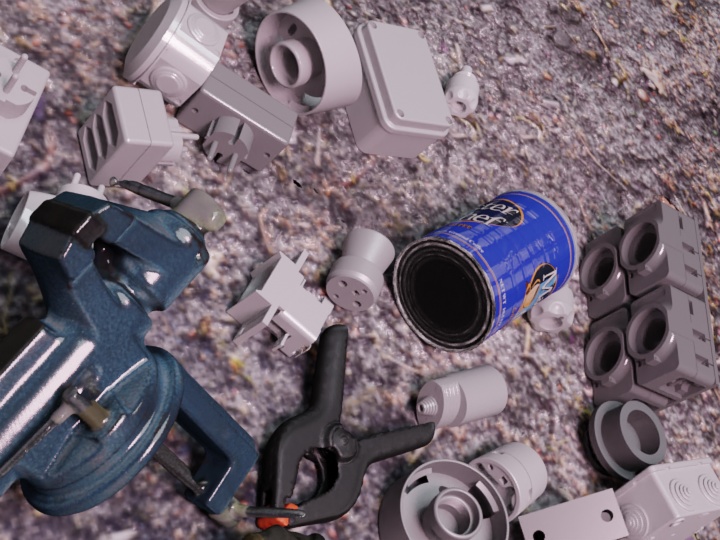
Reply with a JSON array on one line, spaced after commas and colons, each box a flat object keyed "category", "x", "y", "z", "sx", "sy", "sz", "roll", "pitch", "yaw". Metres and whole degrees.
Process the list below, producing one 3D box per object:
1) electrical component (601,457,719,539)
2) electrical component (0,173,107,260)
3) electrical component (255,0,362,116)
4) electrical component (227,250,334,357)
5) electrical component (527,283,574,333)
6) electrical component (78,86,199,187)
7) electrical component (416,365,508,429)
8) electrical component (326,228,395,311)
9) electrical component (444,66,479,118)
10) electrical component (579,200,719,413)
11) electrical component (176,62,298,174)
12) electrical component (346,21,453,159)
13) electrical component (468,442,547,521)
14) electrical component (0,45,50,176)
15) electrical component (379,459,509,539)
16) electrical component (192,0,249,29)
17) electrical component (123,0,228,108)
[{"category": "electrical component", "x": 0.260, "y": 0.208, "z": 0.930, "sx": 0.100, "sy": 0.099, "sz": 0.048, "roll": 2, "pitch": 51, "yaw": -38}, {"category": "electrical component", "x": -0.196, "y": -0.032, "z": 0.741, "sx": 0.077, "sy": 0.043, "sz": 0.079, "roll": 27, "pitch": 51, "yaw": -24}, {"category": "electrical component", "x": -0.042, "y": -0.182, "z": 0.922, "sx": 0.064, "sy": 0.099, "sz": 0.099, "roll": -27, "pitch": 83, "yaw": -38}, {"category": "electrical component", "x": -0.058, "y": 0.029, "z": 0.819, "sx": 0.064, "sy": 0.042, "sz": 0.081, "roll": 42, "pitch": 46, "yaw": -16}, {"category": "electrical component", "x": 0.179, "y": 0.025, "z": 1.012, "sx": 0.043, "sy": 0.043, "sz": 0.062, "roll": 26, "pitch": 50, "yaw": -25}, {"category": "electrical component", "x": -0.157, "y": -0.096, "z": 0.795, "sx": 0.077, "sy": 0.066, "sz": 0.047, "roll": -1, "pitch": 66, "yaw": -40}, {"category": "electrical component", "x": 0.078, "y": 0.106, "z": 0.881, "sx": 0.081, "sy": 0.043, "sz": 0.043, "roll": -8, "pitch": 70, "yaw": -41}, {"category": "electrical component", "x": 0.000, "y": 0.000, "z": 0.880, "sx": 0.045, "sy": 0.045, "sz": 0.055, "roll": 37, "pitch": 47, "yaw": -16}, {"category": "electrical component", "x": 0.103, "y": -0.183, "z": 1.082, "sx": 0.035, "sy": 0.035, "sz": 0.061, "roll": 33, "pitch": 46, "yaw": -20}, {"category": "electrical component", "x": 0.273, "y": 0.037, "z": 1.037, "sx": 0.060, "sy": 0.105, "sz": 0.186, "roll": 24, "pitch": 52, "yaw": -26}, {"category": "electrical component", "x": -0.103, "y": -0.110, "z": 0.861, "sx": 0.083, "sy": 0.047, "sz": 0.075, "roll": 31, "pitch": 49, "yaw": -21}, {"category": "electrical component", "x": 0.030, "y": -0.167, "z": 0.996, "sx": 0.078, "sy": 0.057, "sz": 0.113, "roll": 1, "pitch": 64, "yaw": -39}, {"category": "electrical component", "x": 0.118, "y": 0.170, "z": 0.868, "sx": 0.047, "sy": 0.055, "sz": 0.055, "roll": -18, "pitch": 77, "yaw": -48}, {"category": "electrical component", "x": -0.244, "y": -0.118, "z": 0.731, "sx": 0.047, "sy": 0.076, "sz": 0.083, "roll": 28, "pitch": 50, "yaw": -23}, {"category": "electrical component", "x": 0.063, "y": 0.195, "z": 0.817, "sx": 0.099, "sy": 0.064, "sz": 0.099, "roll": 12, "pitch": 54, "yaw": -18}, {"category": "electrical component", "x": -0.119, "y": -0.234, "z": 0.917, "sx": 0.045, "sy": 0.055, "sz": 0.045, "roll": 20, "pitch": 54, "yaw": -29}, {"category": "electrical component", "x": -0.145, "y": -0.172, "z": 0.842, "sx": 0.051, "sy": 0.080, "sz": 0.080, "roll": 34, "pitch": 48, "yaw": -26}]
